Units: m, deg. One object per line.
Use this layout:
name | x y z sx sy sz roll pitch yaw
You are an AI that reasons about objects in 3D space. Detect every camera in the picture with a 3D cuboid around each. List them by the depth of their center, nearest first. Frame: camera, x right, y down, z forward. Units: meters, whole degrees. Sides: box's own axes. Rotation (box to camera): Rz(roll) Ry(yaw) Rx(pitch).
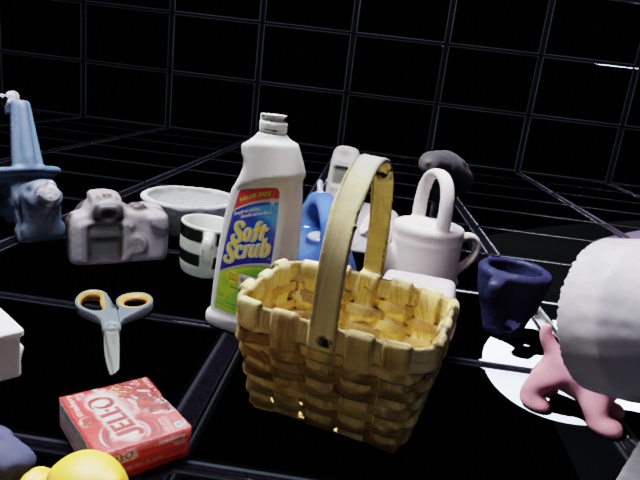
camera | -0.317 -0.031 0.876 0.143 0.101 0.136 -3 18 -31

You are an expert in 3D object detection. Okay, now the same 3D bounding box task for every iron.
iron | 0.008 0.003 0.820 0.119 0.141 0.258 4 16 -10

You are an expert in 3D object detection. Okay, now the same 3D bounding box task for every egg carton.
egg carton | 0.113 0.088 0.697 0.107 0.069 0.150 10 16 12

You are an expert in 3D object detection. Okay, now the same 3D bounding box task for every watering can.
watering can | 0.144 -0.004 0.805 0.173 0.194 0.100 -4 19 -34

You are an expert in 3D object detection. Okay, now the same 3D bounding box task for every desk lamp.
desk lamp | 0.259 0.117 0.386 0.118 0.213 0.202 -3 18 -30

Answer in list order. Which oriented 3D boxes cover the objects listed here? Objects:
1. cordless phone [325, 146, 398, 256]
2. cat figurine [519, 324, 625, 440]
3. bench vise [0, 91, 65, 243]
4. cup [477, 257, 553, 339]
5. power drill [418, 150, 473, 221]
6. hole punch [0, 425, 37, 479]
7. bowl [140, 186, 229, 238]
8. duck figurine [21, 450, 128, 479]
cordless phone | 0.070 -0.068 1.020 0.147 0.185 0.094 11 16 16
cat figurine | 0.273 0.121 0.559 0.127 0.118 0.067 15 18 27
bench vise | -0.450 -0.117 0.903 0.206 0.220 0.122 14 17 26
cup | 0.236 0.080 0.730 0.091 0.095 0.118 18 19 34
power drill | 0.203 -0.051 0.974 0.075 0.208 0.230 14 17 23
hole punch | -0.239 0.132 0.344 0.108 0.091 0.101 14 17 25
bowl | -0.230 -0.044 1.009 0.167 0.075 0.167 6 16 -2
duck figurine | -0.122 0.159 0.311 0.104 0.086 0.078 12 16 16
